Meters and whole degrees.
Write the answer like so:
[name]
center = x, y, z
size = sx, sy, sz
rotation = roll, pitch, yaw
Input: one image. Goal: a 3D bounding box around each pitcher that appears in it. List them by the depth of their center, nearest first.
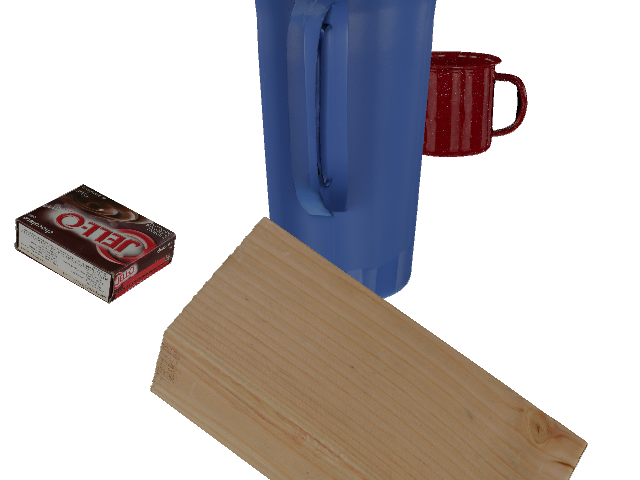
[pitcher]
center = 0.014, -0.077, 0.789
size = 0.149, 0.243, 0.145
rotation = -11, 22, -28

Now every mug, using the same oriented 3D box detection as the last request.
[mug]
center = 0.125, -0.121, 0.950
size = 0.117, 0.081, 0.093
rotation = 3, 18, 12

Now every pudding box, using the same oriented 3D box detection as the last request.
[pudding box]
center = -0.201, 0.001, 0.952
size = 0.114, 0.039, 0.089
rotation = 25, 33, 20

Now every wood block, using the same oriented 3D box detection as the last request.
[wood block]
center = 0.021, 0.094, 0.571
size = 0.206, 0.090, 0.090
rotation = 35, -31, 7
